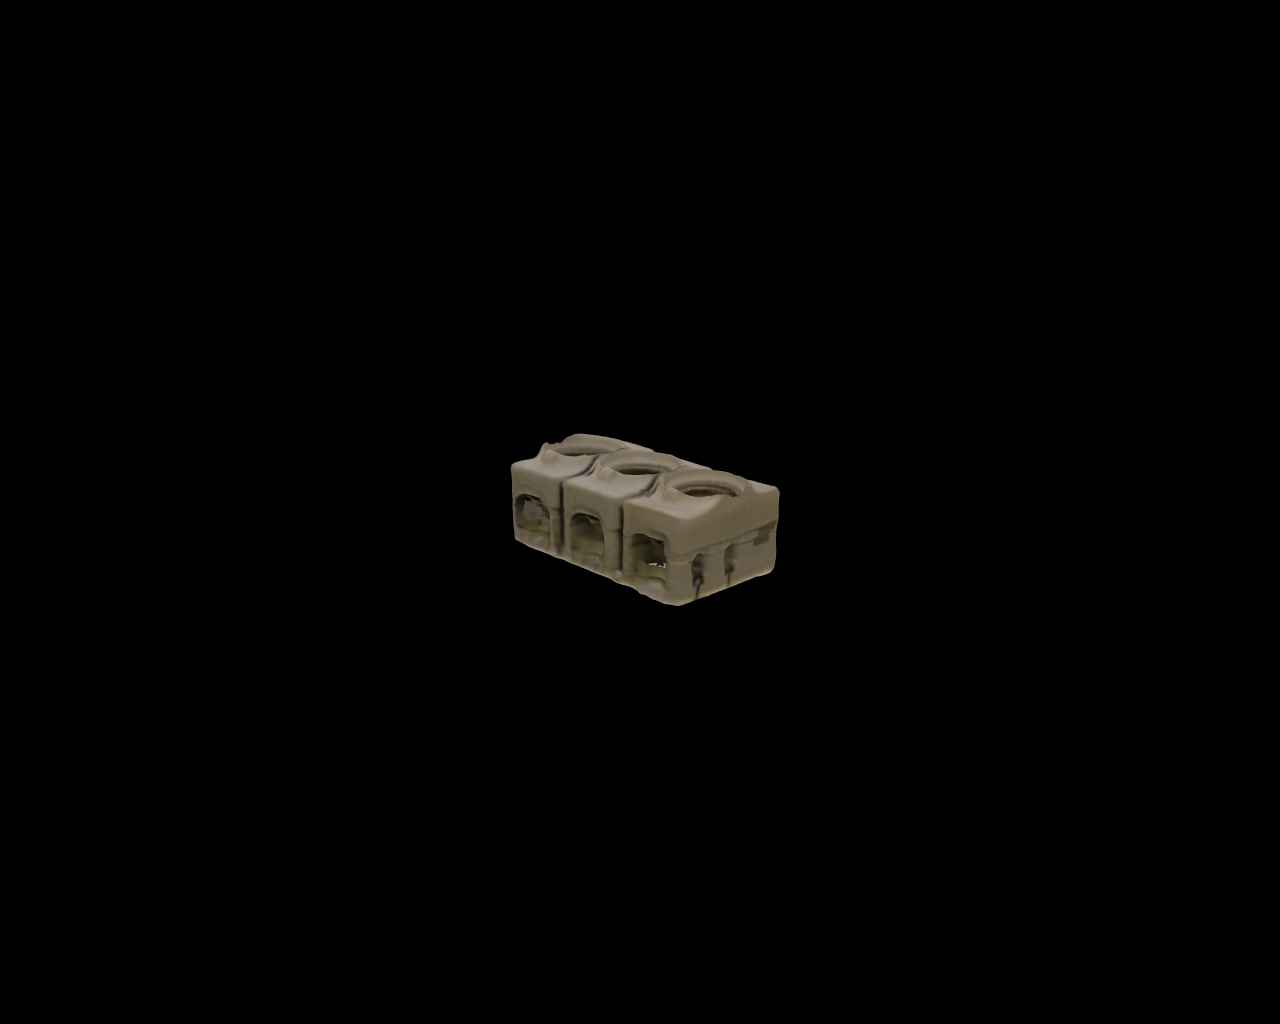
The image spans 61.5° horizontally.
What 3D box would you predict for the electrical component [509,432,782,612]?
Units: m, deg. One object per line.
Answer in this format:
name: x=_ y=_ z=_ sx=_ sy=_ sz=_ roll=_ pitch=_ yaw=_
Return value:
electrical component: x=0.001 y=-0.003 z=0.650 sx=0.090 sy=0.061 sz=0.150 roll=-18 pitch=26 yaw=-41
